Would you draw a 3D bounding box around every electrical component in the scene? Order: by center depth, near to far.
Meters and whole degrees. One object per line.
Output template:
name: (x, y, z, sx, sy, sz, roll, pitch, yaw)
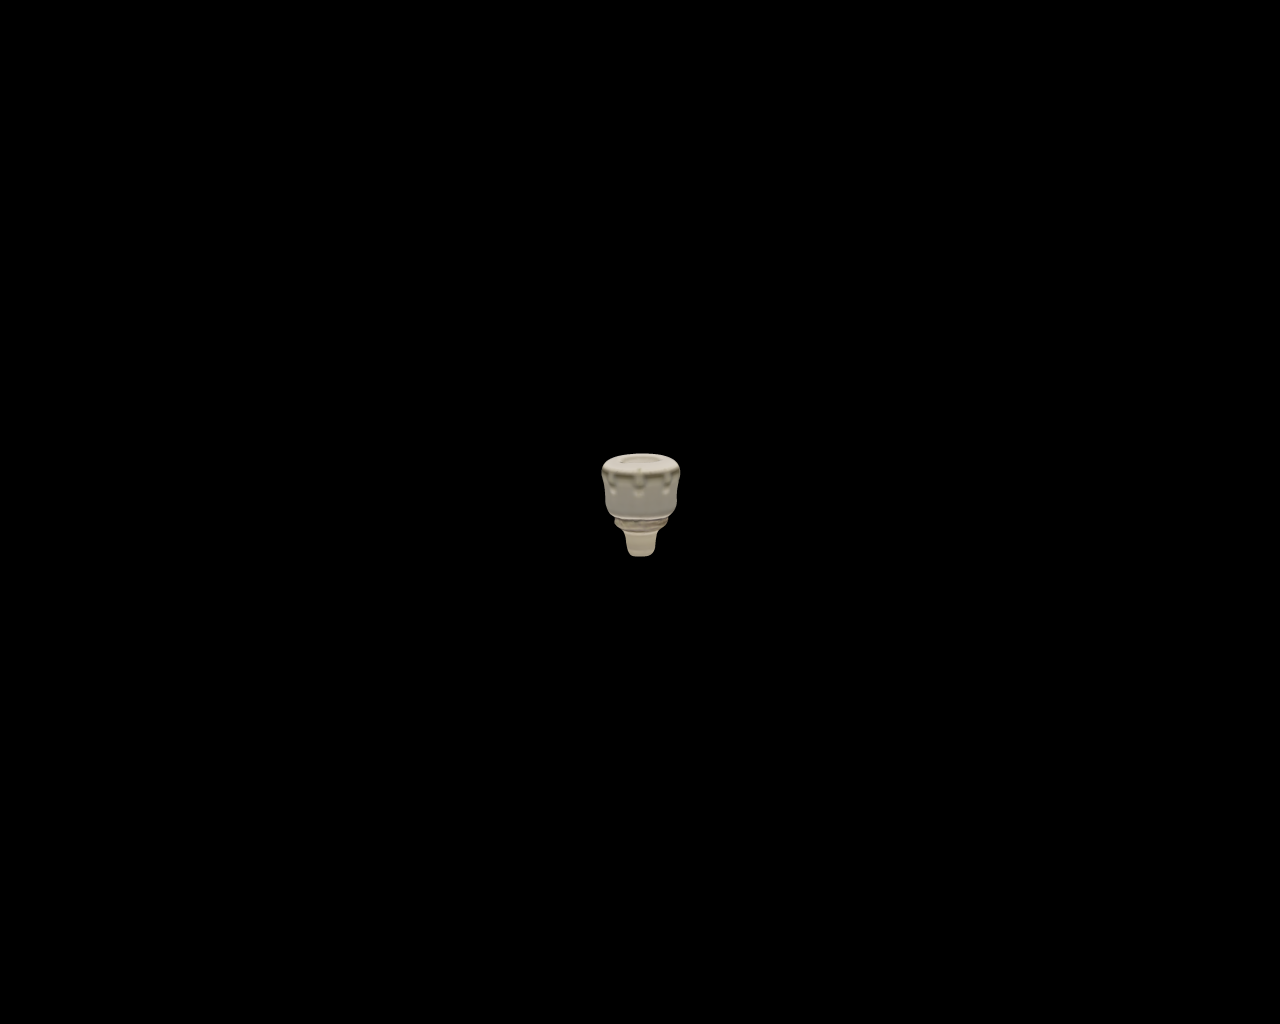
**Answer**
electrical component: (0.001, -0.003, 0.650, 0.048, 0.062, 0.048, 0, 14, 0)
